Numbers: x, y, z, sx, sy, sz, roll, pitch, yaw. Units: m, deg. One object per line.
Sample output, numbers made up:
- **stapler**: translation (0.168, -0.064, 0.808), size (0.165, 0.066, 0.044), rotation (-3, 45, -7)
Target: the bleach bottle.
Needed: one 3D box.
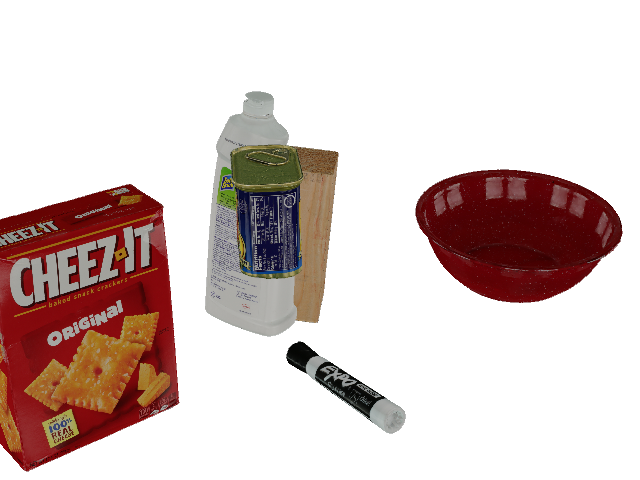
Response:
- **bleach bottle**: translation (-0.066, -0.030, 1.121), size (0.103, 0.251, 0.068), rotation (18, 27, 23)

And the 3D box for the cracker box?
- **cracker box**: translation (-0.214, 0.076, 0.950), size (0.163, 0.214, 0.072), rotation (-20, 31, -34)

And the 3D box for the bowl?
- **bowl**: translation (0.154, 0.003, 0.853), size (0.162, 0.055, 0.162), rotation (1, 31, -1)

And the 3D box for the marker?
- **marker**: translation (0.014, 0.099, 0.738), size (0.020, 0.020, 0.121), rotation (0, 17, -36)

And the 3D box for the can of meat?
- **can of meat**: translation (-0.045, -0.025, 0.890), size (0.057, 0.084, 0.102), rotation (-3, 23, -5)

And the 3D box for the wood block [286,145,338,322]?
- **wood block**: translation (-0.033, -0.010, 1.380), size (0.090, 0.206, 0.090), rotation (7, 25, 2)
